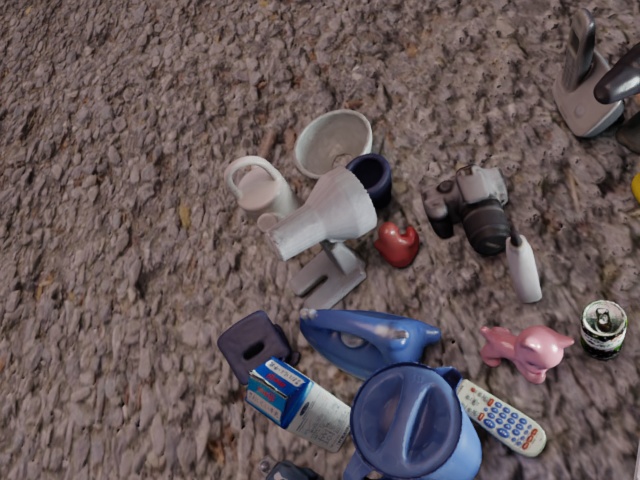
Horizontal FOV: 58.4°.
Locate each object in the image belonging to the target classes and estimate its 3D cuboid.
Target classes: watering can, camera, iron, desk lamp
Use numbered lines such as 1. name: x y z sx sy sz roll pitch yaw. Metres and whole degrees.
1. watering can: -0.106 -0.086 1.088 0.101 0.195 0.172 -43 53 -3
2. camera: 0.251 -0.046 0.957 0.143 0.101 0.136 -19 56 14
3. iron: 0.050 0.147 0.911 0.257 0.142 0.119 9 66 29
4. desk lamp: 0.009 0.003 0.969 0.203 0.214 0.117 -42 53 -3

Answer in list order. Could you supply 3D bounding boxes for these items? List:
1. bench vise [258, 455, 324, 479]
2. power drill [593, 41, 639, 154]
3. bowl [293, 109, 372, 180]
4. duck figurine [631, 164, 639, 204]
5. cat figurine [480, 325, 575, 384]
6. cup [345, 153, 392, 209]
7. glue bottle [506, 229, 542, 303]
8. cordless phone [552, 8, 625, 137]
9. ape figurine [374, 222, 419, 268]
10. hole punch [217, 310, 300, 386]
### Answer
1. bench vise: -0.026 0.372 0.765 0.206 0.220 0.121 12 67 30
2. power drill: 0.510 -0.231 0.877 0.229 0.209 0.075 -42 53 -2
3. bowl: 0.035 -0.176 1.150 0.167 0.075 0.167 -11 58 19
4. duck figurine: 0.525 -0.088 0.863 0.077 0.086 0.104 -41 53 -2
5. cat figurine: 0.288 0.151 0.813 0.127 0.118 0.067 16 70 31
6. cup: 0.085 -0.095 1.066 0.117 0.095 0.091 -18 56 15
7. glue bottle: 0.296 0.029 0.846 0.037 0.174 0.078 -16 56 16
8. cordless phone: 0.444 -0.275 0.949 0.094 0.186 0.147 -21 55 13
9. ape figurine: 0.128 0.001 0.991 0.077 0.092 0.076 -5 60 23
10. hole punch: -0.107 0.190 0.990 0.108 0.091 0.101 -36 53 2
